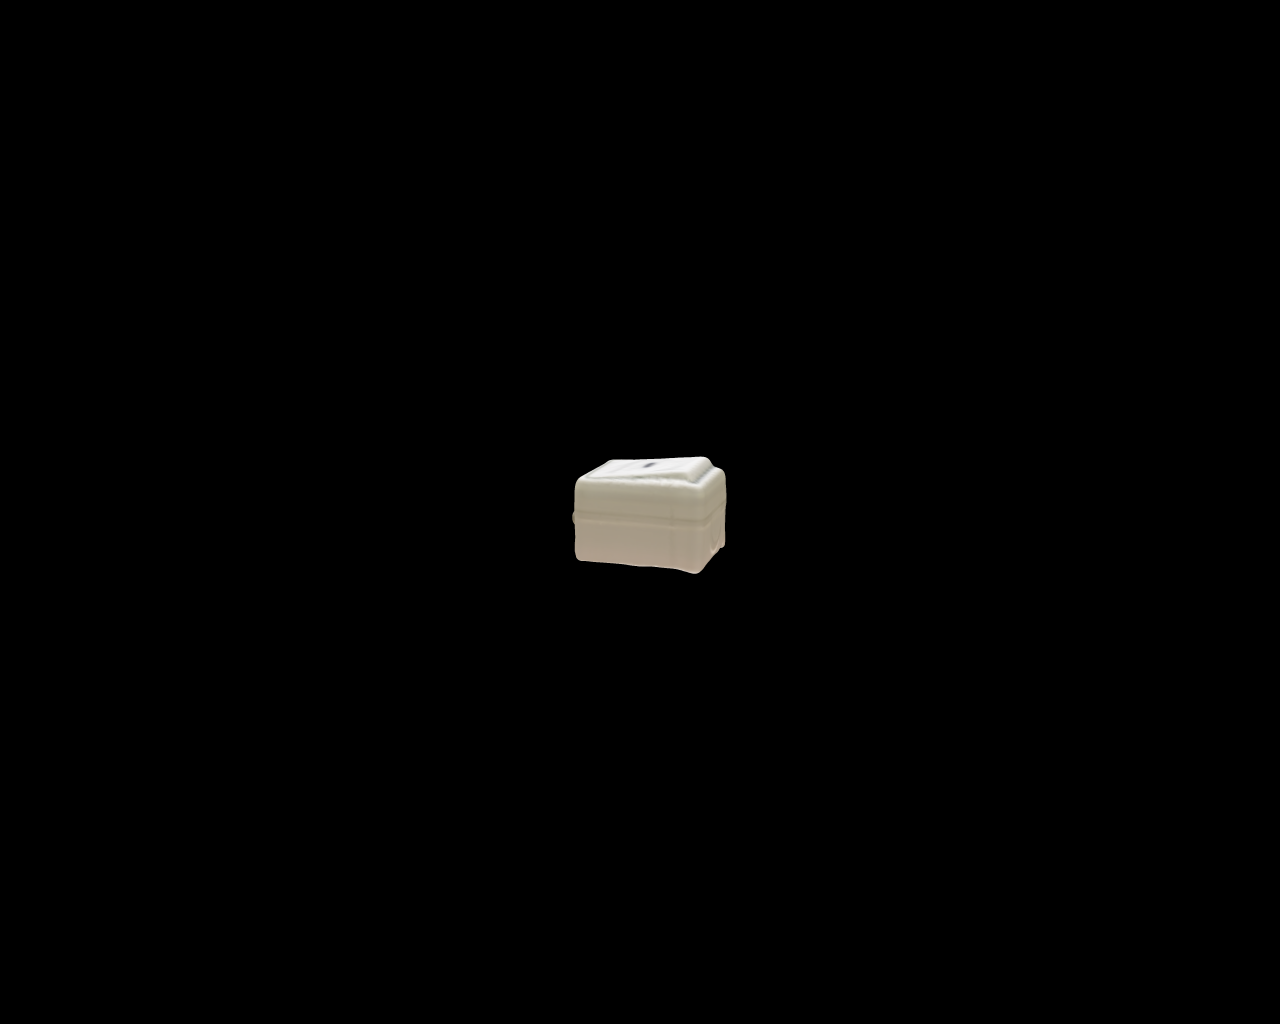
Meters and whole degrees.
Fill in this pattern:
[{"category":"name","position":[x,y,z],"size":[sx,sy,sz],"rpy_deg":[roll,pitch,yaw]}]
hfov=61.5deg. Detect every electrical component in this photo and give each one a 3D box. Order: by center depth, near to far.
[{"category":"electrical component","position":[0.001,-0.003,0.650],"size":[0.096,0.061,0.062],"rpy_deg":[5,16,18]}]
